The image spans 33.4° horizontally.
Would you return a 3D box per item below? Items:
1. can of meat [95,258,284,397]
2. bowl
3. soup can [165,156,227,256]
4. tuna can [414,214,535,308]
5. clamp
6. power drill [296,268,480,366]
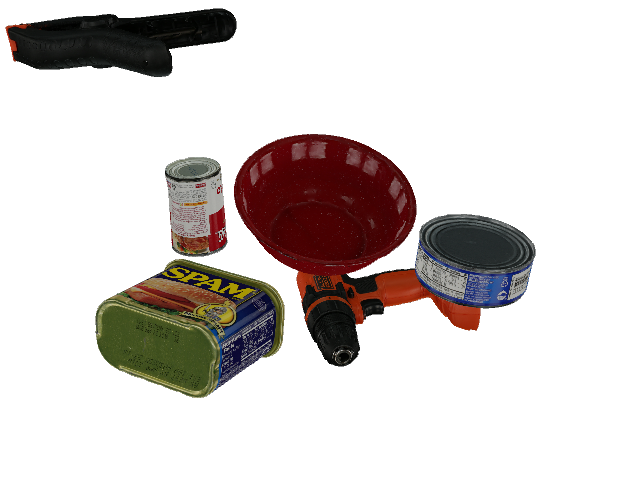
[{"bbox_3d":[-0.089,0.058,0.724,0.102,0.057,0.083,15,23,25],"label":"can of meat"},{"bbox_3d":[0.002,-0.021,0.952,0.162,0.162,0.055,0,-43,-10],"label":"bowl"},{"bbox_3d":[-0.149,-0.041,1.277,0.068,0.102,0.068,-2,28,1],"label":"soup can"},{"bbox_3d":[0.113,0.015,0.789,0.086,0.034,0.086,5,28,-3],"label":"tuna can"},{"bbox_3d":[-0.150,-0.150,0.792,0.172,0.039,0.120,10,22,27],"label":"clamp"},{"bbox_3d":[0.074,0.070,1.158,0.187,0.057,0.184,-4,28,-9],"label":"power drill"}]
